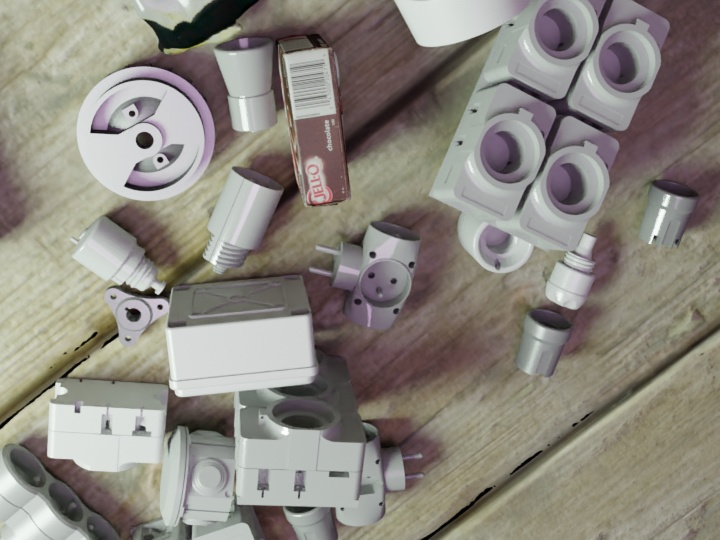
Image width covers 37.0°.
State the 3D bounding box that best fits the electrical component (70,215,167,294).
[{"bbox_3d":[-0.184,-0.008,0.829,0.078,0.040,0.040,37,100,-18],"label":"electrical component"}]

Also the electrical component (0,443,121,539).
[{"bbox_3d":[-0.270,0.214,0.887,0.074,0.052,0.138,-39,109,7],"label":"electrical component"}]

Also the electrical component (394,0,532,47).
[{"bbox_3d":[0.072,-0.204,0.768,0.099,0.099,0.064,-25,116,1],"label":"electrical component"}]

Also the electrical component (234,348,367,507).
[{"bbox_3d":[-0.050,0.115,0.830,0.089,0.150,0.061,3,109,-9],"label":"electrical component"}]

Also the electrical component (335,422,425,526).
[{"bbox_3d":[0.015,0.171,0.914,0.079,0.043,0.077,-7,110,-5],"label":"electrical component"}]

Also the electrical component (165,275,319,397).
[{"bbox_3d":[-0.091,0.047,0.824,0.109,0.108,0.056,-5,107,-6],"label":"electrical component"}]

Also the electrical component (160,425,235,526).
[{"bbox_3d":[-0.133,0.169,0.876,0.051,0.080,0.080,8,108,-15],"label":"electrical component"}]

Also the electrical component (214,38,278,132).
[{"bbox_3d":[-0.082,-0.136,0.799,0.044,0.044,0.065,-8,115,-5],"label":"electrical component"}]

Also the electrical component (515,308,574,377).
[{"bbox_3d":[0.152,0.061,0.898,0.040,0.040,0.046,10,113,-11],"label":"electrical component"}]

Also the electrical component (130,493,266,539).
[{"bbox_3d":[-0.118,0.298,0.932,0.105,0.060,0.186,-18,110,-1],"label":"electrical component"}]

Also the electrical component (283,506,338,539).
[{"bbox_3d":[-0.041,0.215,0.925,0.040,0.040,0.046,-17,115,-1],"label":"electrical component"}]

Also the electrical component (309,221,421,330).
[{"bbox_3d":[0.000,0.000,0.854,0.079,0.044,0.077,14,106,-12],"label":"electrical component"}]

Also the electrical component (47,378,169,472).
[{"bbox_3d":[-0.203,0.125,0.867,0.089,0.050,0.055,5,108,-9],"label":"electrical component"}]

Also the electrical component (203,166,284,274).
[{"bbox_3d":[-0.094,-0.034,0.830,0.043,0.043,0.081,21,105,-14],"label":"electrical component"}]

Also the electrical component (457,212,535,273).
[{"bbox_3d":[0.109,-0.028,0.857,0.055,0.047,0.055,-2,109,-7],"label":"electrical component"}]

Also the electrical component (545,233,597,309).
[{"bbox_3d":[0.177,-0.001,0.882,0.035,0.035,0.061,18,103,-13],"label":"electrical component"}]

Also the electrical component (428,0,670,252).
[{"bbox_3d":[0.142,-0.118,0.796,0.105,0.060,0.186,24,88,-14],"label":"electrical component"}]

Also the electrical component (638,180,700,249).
[{"bbox_3d":[0.250,-0.045,0.874,0.040,0.040,0.046,9,114,-10],"label":"electrical component"}]
